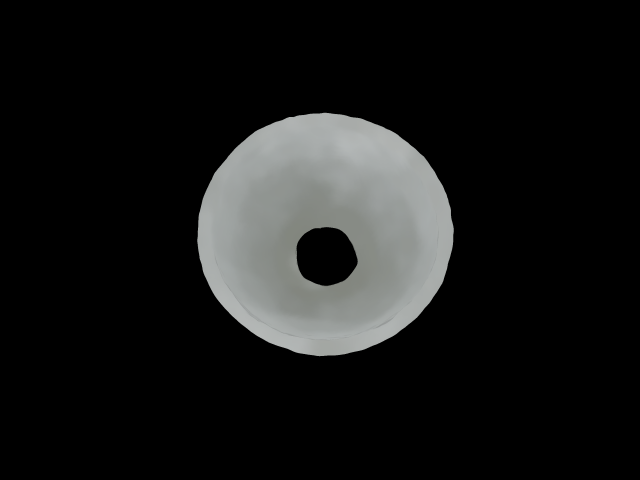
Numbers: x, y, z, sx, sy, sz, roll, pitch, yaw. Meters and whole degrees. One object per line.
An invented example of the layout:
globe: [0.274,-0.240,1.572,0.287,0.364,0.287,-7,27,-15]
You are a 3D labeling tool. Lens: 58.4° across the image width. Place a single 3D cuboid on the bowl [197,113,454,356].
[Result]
bowl: [0.004,0.001,0.400,0.167,0.075,0.167,0,70,0]
